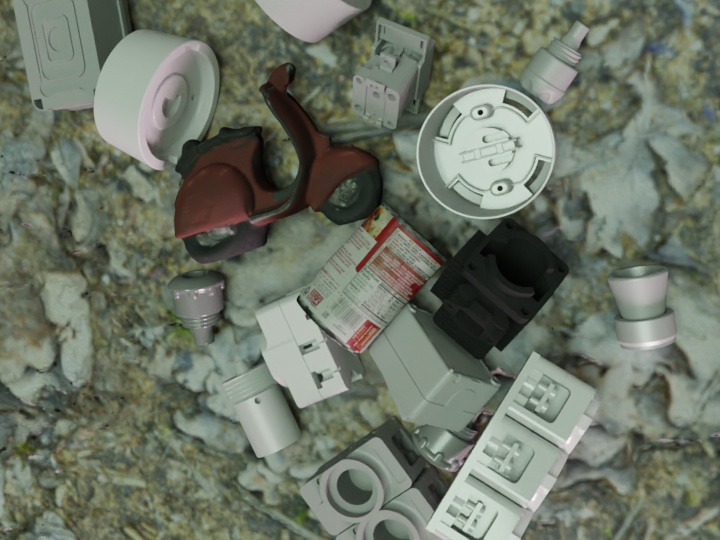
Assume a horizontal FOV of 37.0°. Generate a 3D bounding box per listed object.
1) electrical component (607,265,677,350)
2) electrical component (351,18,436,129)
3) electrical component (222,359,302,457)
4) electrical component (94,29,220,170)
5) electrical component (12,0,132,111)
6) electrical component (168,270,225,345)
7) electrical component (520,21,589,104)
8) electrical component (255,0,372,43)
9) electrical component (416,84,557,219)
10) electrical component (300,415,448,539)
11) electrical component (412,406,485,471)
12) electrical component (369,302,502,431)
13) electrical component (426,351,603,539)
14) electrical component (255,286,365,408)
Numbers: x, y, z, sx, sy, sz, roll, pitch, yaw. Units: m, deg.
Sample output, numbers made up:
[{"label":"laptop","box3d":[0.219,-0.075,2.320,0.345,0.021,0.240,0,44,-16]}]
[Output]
[{"label":"electrical component","box3d":[0.211,0.028,0.804,0.045,0.045,0.055,-8,99,20]},{"label":"electrical component","box3d":[0.024,-0.145,0.815,0.042,0.063,0.081,25,149,14]},{"label":"electrical component","box3d":[-0.086,0.114,0.922,0.043,0.043,0.081,-25,92,21]},{"label":"electrical component","box3d":[-0.169,-0.141,0.867,0.060,0.108,0.108,23,107,19]},{"label":"electrical component","box3d":[-0.235,-0.193,0.899,0.078,0.057,0.113,-5,99,25]},{"label":"electrical component","box3d":[-0.138,0.033,0.923,0.048,0.048,0.062,0,107,19]},{"label":"electrical component","box3d":[0.147,-0.155,0.795,0.035,0.035,0.061,36,108,9]},{"label":"electrical component","box3d":[-0.049,-0.222,0.811,0.060,0.108,0.108,-35,89,27]},{"label":"electrical component","box3d":[0.098,-0.090,0.808,0.099,0.064,0.099,4,102,18]},{"label":"electrical component","box3d":[0.032,0.212,0.892,0.089,0.062,0.150,-37,88,21]},{"label":"electrical component","box3d":[0.076,0.128,0.871,0.048,0.048,0.062,39,102,8]},{"label":"electrical component","box3d":[0.052,0.075,0.844,0.061,0.062,0.096,-52,44,20]},{"label":"electrical component","box3d":[0.117,0.143,0.810,0.062,0.089,0.150,31,86,9]},{"label":"electrical component","box3d":[-0.045,0.062,0.894,0.056,0.050,0.089,-24,93,21]}]
